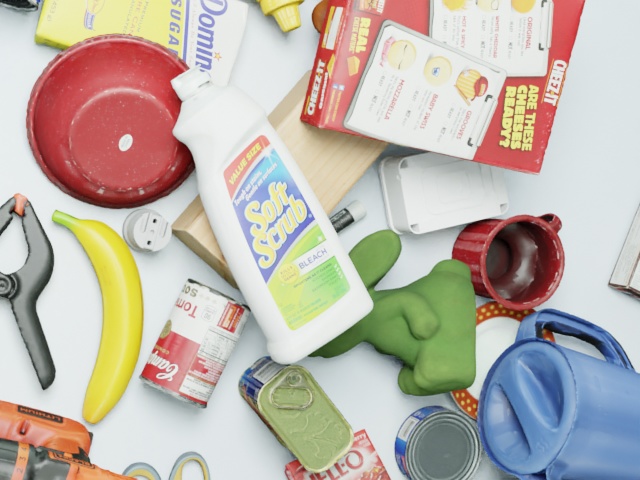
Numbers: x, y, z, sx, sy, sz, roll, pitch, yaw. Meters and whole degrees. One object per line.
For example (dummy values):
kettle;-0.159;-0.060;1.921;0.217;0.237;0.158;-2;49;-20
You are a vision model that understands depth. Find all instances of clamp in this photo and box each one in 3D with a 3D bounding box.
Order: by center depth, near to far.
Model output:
clamp;-0.270;0.048;0.935;0.120;0.039;0.171;22;86;-19

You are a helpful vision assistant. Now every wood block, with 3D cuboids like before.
wood block;-0.032;-0.057;0.984;0.090;0.091;0.206;43;79;-16

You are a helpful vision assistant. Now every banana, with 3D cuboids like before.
banana;-0.193;0.066;0.966;0.069;0.037;0.198;-8;94;0

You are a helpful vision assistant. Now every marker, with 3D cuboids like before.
marker;-0.007;0.001;1.033;0.121;0.020;0.020;-35;103;-14

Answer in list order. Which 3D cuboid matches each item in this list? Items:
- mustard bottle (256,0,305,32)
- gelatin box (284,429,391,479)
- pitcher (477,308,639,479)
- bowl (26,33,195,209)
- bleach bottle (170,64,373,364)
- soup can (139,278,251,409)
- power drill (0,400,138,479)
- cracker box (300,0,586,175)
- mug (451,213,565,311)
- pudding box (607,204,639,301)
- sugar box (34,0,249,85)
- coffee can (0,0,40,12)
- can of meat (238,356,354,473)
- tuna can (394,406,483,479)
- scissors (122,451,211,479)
mustard bottle;-0.058;-0.282;0.970;0.096;0.058;0.191;-22;93;-21
gelatin box;0.020;0.234;1.031;0.089;0.030;0.073;-20;64;-18
pitcher;0.289;0.175;1.080;0.242;0.145;0.149;16;105;-31
bowl;-0.172;-0.094;0.927;0.162;0.055;0.162;-5;113;-13
bleach bottle;-0.056;-0.027;0.897;0.102;0.068;0.251;-33;101;-14
soup can;-0.113;0.094;0.976;0.068;0.069;0.102;27;83;-18
power drill;-0.245;0.180;0.873;0.184;0.188;0.057;23;86;-20
cracker box;0.105;-0.158;0.930;0.213;0.072;0.164;10;100;-20
mug;0.192;0.012;1.069;0.117;0.082;0.093;-42;105;-13
pudding box;0.374;0.017;1.156;0.090;0.039;0.113;25;83;-18
sugar box;-0.158;-0.195;0.957;0.176;0.048;0.093;16;88;-18
coffee can;-0.262;-0.275;0.886;0.102;0.103;0.140;19;87;-19
can of meat;-0.025;0.160;1.001;0.057;0.084;0.102;-40;105;-13
tuna can;0.119;0.212;1.081;0.086;0.034;0.086;-1;93;-19
scissors;-0.158;0.294;0.999;0.096;0.016;0.202;16;88;-17
